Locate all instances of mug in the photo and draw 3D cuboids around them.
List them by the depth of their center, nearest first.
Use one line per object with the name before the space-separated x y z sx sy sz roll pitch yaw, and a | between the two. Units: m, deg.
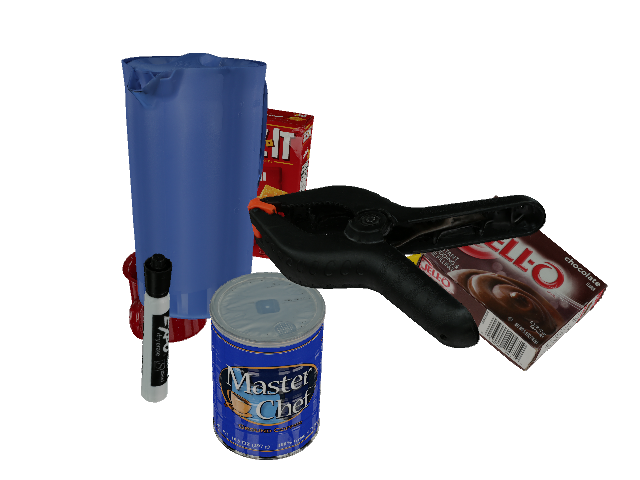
mug | -0.174 0.066 1.180 0.093 0.081 0.117 10 33 19

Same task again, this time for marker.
marker | -0.113 0.061 0.731 0.020 0.121 0.020 5 34 -4

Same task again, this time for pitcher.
pitcher | -0.113 -0.057 1.020 0.149 0.243 0.145 -2 15 -14

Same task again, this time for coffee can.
coffee can | -0.049 0.115 0.978 0.103 0.140 0.103 2 34 -1

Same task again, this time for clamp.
clamp | 0.032 0.009 0.599 0.172 0.039 0.120 3 32 21

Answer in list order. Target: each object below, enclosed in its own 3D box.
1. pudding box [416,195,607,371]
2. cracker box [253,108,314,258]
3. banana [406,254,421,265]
pudding box | 0.141 0.030 0.795 0.089 0.113 0.039 -36 -21 -30
cracker box | -0.105 -0.085 1.567 0.164 0.214 0.072 9 21 7
banana | 0.159 0.043 1.101 0.198 0.037 0.069 7 42 12
